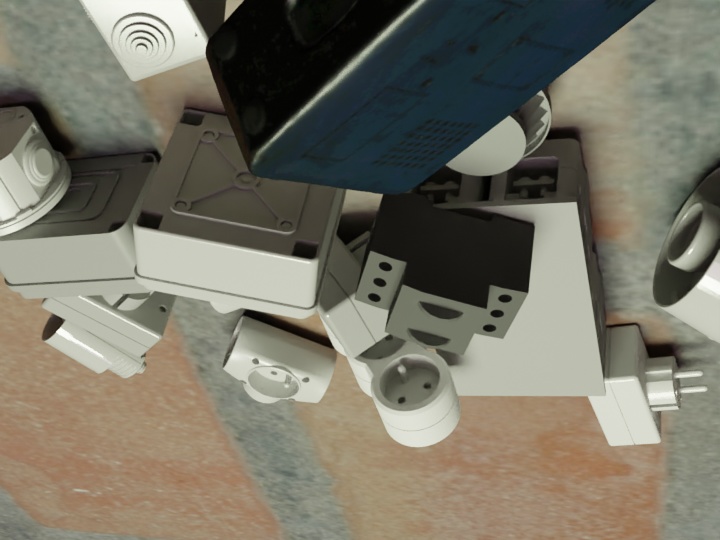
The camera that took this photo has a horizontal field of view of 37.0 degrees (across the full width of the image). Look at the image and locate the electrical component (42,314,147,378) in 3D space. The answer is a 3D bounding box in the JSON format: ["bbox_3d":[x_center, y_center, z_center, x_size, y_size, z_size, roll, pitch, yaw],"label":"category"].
[{"bbox_3d":[-0.203,0.057,0.844,0.081,0.043,0.043,37,135,-27],"label":"electrical component"}]

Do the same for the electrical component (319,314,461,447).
[{"bbox_3d":[0.022,0.066,0.731,0.052,0.138,0.073,-29,137,-7],"label":"electrical component"}]

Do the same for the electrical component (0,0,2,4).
[{"bbox_3d":[-0.232,-0.171,0.559,0.108,0.060,0.108,9,144,7],"label":"electrical component"}]

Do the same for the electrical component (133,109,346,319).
[{"bbox_3d":[-0.069,-0.035,0.643,0.109,0.108,0.056,11,139,2],"label":"electrical component"}]

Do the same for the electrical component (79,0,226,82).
[{"bbox_3d":[-0.105,-0.152,0.520,0.048,0.099,0.099,-16,135,13],"label":"electrical component"}]

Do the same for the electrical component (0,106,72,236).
[{"bbox_3d":[-0.228,-0.062,0.678,0.080,0.080,0.051,-3,134,19],"label":"electrical component"}]

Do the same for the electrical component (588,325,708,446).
[{"bbox_3d":[0.204,0.081,0.758,0.076,0.047,0.083,-8,137,24],"label":"electrical component"}]

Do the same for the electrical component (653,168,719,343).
[{"bbox_3d":[0.213,-0.009,0.608,0.064,0.099,0.099,25,140,-4],"label":"electrical component"}]

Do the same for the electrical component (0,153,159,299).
[{"bbox_3d":[-0.180,-0.027,0.707,0.113,0.078,0.057,-3,136,19],"label":"electrical component"}]

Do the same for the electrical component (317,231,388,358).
[{"bbox_3d":[0.000,0.000,0.702,0.076,0.083,0.047,-34,133,-5],"label":"electrical component"}]

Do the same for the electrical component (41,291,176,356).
[{"bbox_3d":[-0.172,0.012,0.778,0.083,0.047,0.076,31,137,-22],"label":"electrical component"}]

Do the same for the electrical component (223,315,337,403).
[{"bbox_3d":[-0.068,0.078,0.831,0.077,0.044,0.079,22,140,-11],"label":"electrical component"}]

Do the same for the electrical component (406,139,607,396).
[{"bbox_3d":[0.095,0.002,0.682,0.105,0.060,0.186,-2,139,18],"label":"electrical component"}]

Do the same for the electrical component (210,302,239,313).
[{"bbox_3d":[-0.073,0.005,0.744,0.055,0.045,0.045,-7,137,22],"label":"electrical component"}]
